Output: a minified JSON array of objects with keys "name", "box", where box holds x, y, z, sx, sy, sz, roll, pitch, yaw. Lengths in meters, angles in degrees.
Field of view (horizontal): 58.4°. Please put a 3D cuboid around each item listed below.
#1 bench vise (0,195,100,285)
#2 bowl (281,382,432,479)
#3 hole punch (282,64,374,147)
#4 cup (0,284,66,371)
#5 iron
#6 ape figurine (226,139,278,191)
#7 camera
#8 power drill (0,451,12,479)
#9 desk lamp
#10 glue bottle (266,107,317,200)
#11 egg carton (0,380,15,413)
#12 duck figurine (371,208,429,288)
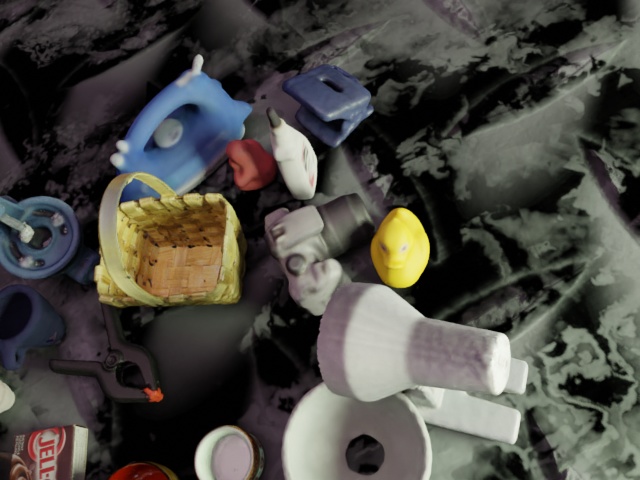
[{"name":"bench vise","box":[-0.438,-0.016,0.805,0.207,0.220,0.121,9,70,18]},{"name":"bowl","box":[0.044,0.242,0.653,0.167,0.075,0.167,-5,66,12]},{"name":"hole punch","box":[0.012,-0.212,0.844,0.101,0.091,0.108,-46,64,-7]},{"name":"cup","box":[-0.406,0.130,0.805,0.091,0.095,0.117,-14,65,9]},{"name":"iron","box":[-0.230,-0.152,0.853,0.118,0.142,0.258,39,81,25]},{"name":"ape figurine","box":[-0.106,-0.116,0.834,0.076,0.092,0.078,19,74,21]},{"name":"camera","box":[0.007,0.003,0.749,0.137,0.101,0.143,-28,64,2]},{"name":"power drill","box":[-0.462,0.298,0.685,0.075,0.209,0.229,-5,67,13]},{"name":"desk lamp","box":[0.117,0.130,0.604,0.202,0.214,0.118,9,70,18]},{"name":"glue bottle","box":[-0.042,-0.124,0.775,0.037,0.173,0.078,-5,66,13]},{"name":"egg carton","box":[-0.510,0.215,0.811,0.150,0.069,0.107,32,79,24]},{"name":"duck figurine","box":[0.099,0.001,0.734,0.077,0.086,0.104,1,68,15]}]
